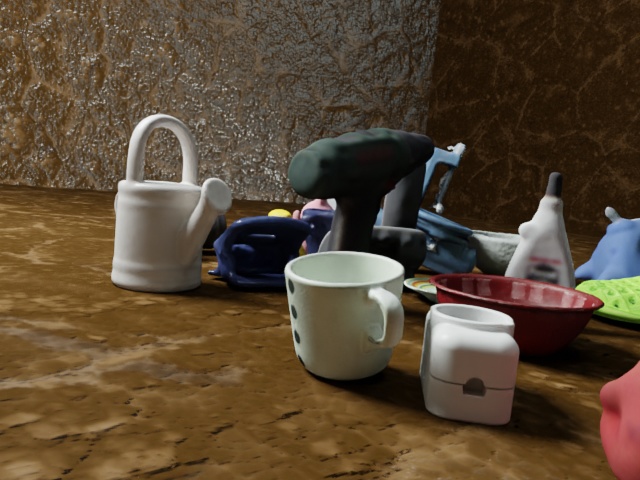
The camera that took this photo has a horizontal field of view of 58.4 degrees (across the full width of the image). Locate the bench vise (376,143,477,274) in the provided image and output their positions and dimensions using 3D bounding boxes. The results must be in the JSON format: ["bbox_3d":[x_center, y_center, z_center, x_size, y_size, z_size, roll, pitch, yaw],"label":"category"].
[{"bbox_3d":[0.160,-0.054,0.938,0.207,0.220,0.121,5,6,-7],"label":"bench vise"}]

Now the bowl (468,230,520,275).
[{"bbox_3d":[0.328,0.029,1.008,0.167,0.075,0.167,6,6,0],"label":"bowl"}]

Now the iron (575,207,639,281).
[{"bbox_3d":[0.525,0.033,0.842,0.258,0.141,0.118,6,6,0],"label":"iron"}]

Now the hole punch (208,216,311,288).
[{"bbox_3d":[-0.077,0.011,0.721,0.109,0.091,0.100,2,7,-29],"label":"hole punch"}]

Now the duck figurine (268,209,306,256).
[{"bbox_3d":[-0.062,-0.005,0.904,0.078,0.086,0.104,1,8,-40],"label":"duck figurine"}]

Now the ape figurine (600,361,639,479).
[{"bbox_3d":[0.184,0.083,0.292,0.076,0.092,0.077,1,8,-36],"label":"ape figurine"}]

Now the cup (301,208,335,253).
[{"bbox_3d":[0.008,0.003,0.856,0.091,0.095,0.118,10,7,33],"label":"cup"}]

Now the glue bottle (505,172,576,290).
[{"bbox_3d":[0.251,0.011,0.641,0.078,0.173,0.037,6,6,7],"label":"glue bottle"}]

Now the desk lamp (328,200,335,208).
[{"bbox_3d":[0.032,-0.084,1.128,0.117,0.213,0.204,8,7,21],"label":"desk lamp"}]

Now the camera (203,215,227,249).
[{"bbox_3d":[-0.215,-0.028,0.909,0.137,0.101,0.142,2,7,-29],"label":"camera"}]

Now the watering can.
[{"bbox_3d":[-0.173,-0.044,0.653,0.172,0.194,0.101,7,6,13],"label":"watering can"}]

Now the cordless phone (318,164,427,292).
[{"bbox_3d":[0.078,-0.029,0.792,0.148,0.185,0.094,3,7,-22],"label":"cordless phone"}]

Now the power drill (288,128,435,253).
[{"bbox_3d":[0.054,-0.029,0.664,0.075,0.208,0.230,11,8,40],"label":"power drill"}]

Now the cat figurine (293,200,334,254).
[{"bbox_3d":[-0.015,-0.027,1.005,0.067,0.118,0.128,9,7,29],"label":"cat figurine"}]
